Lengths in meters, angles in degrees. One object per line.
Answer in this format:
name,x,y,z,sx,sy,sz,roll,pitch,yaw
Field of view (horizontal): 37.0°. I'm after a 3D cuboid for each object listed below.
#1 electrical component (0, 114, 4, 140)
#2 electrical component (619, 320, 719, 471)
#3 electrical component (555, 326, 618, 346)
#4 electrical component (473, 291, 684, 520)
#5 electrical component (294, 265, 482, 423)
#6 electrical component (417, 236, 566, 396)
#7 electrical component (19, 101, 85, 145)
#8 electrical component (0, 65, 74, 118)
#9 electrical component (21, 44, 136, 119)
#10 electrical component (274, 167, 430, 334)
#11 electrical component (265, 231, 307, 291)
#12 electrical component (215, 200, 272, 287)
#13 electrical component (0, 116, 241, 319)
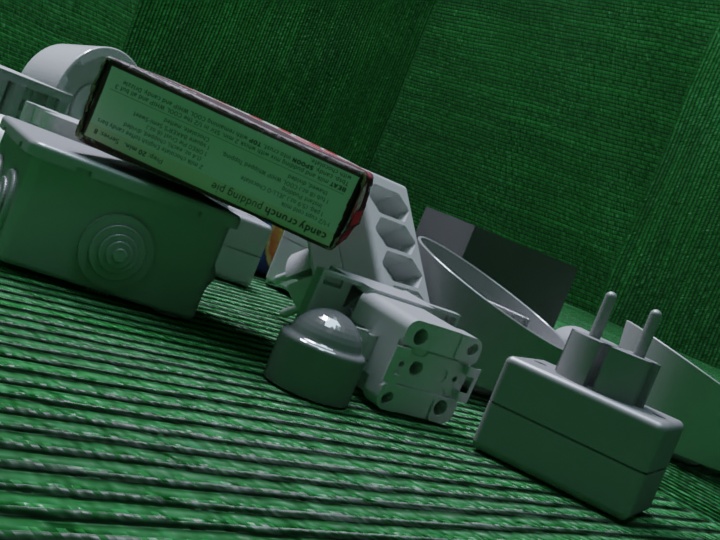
electrical component,-0.195,-0.062,0.563,0.062,0.043,0.043,20,4,-10
electrical component,0.193,0.078,0.638,0.099,0.064,0.099,22,4,-2
electrical component,0.172,0.072,0.757,0.079,0.043,0.077,22,4,-2
electrical component,0.094,0.047,0.423,0.066,0.076,0.047,24,4,26
electrical component,0.013,0.032,0.450,0.081,0.042,0.064,18,9,-38
electrical component,0.064,0.030,0.575,0.099,0.064,0.099,24,2,-1
electrical component,-0.128,-0.039,0.533,0.089,0.055,0.050,19,5,-35
electrical component,-0.289,-0.123,0.732,0.089,0.061,0.150,25,5,38
electrical component,-0.234,-0.133,0.879,0.060,0.108,0.108,17,1,29
electrical component,-0.012,0.003,0.542,0.076,0.083,0.047,-20,-20,29
electrical component,0.000,0.000,0.663,0.062,0.061,0.096,18,6,-46
electrical component,-0.093,-0.042,0.617,0.083,0.075,0.047,20,4,-26
electrical component,-0.110,-0.022,0.452,0.100,0.048,0.100,20,4,-29
